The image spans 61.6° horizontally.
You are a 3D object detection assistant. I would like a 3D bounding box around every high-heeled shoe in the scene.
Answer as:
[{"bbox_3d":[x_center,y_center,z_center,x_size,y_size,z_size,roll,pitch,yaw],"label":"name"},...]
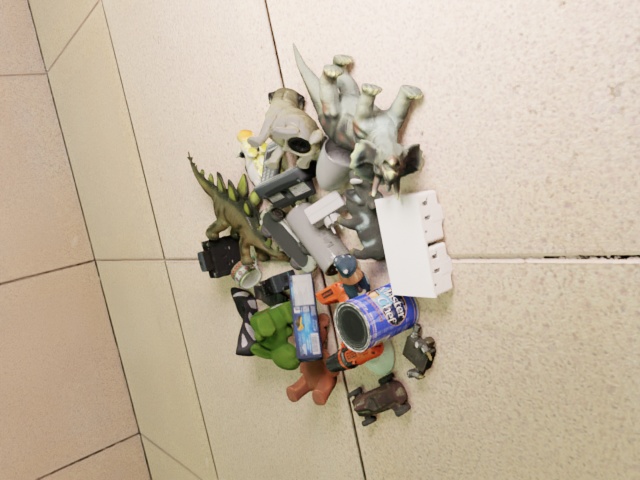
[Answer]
[{"bbox_3d":[-0.235,0.236,1.554,0.249,0.145,0.086,41,132,34],"label":"high-heeled shoe"}]

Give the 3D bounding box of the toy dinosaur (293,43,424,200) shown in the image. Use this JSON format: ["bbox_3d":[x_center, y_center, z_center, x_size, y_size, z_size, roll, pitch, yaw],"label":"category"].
[{"bbox_3d":[0.063,-0.228,1.021,0.405,0.131,0.192,45,135,41],"label":"toy dinosaur"}]

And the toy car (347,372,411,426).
[{"bbox_3d":[0.126,0.365,1.215,0.202,0.053,0.089,-41,74,50],"label":"toy car"}]

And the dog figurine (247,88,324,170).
[{"bbox_3d":[-0.050,-0.259,1.137,0.173,0.190,0.121,3,148,23],"label":"dog figurine"}]

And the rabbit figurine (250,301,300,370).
[{"bbox_3d":[-0.119,0.266,1.403,0.159,0.121,0.170,-23,91,47],"label":"rabbit figurine"}]

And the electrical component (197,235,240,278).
[{"bbox_3d":[-0.287,0.048,1.558,0.058,0.134,0.114,-10,98,54],"label":"electrical component"}]

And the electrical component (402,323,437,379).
[{"bbox_3d":[0.197,0.228,1.072,0.078,0.045,0.102,42,133,34],"label":"electrical component"}]

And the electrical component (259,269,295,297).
[{"bbox_3d":[-0.097,0.109,1.384,0.119,0.075,0.047,-28,82,57],"label":"electrical component"}]

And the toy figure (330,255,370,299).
[{"bbox_3d":[0.065,0.074,1.102,0.064,0.058,0.154,18,151,30],"label":"toy figure"}]

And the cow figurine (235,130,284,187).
[{"bbox_3d":[-0.163,-0.196,1.362,0.167,0.068,0.098,59,147,20],"label":"cow figurine"}]

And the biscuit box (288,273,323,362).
[{"bbox_3d":[-0.034,0.183,1.268,0.062,0.059,0.202,84,179,-72],"label":"biscuit box"}]

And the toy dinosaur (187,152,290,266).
[{"bbox_3d":[-0.237,-0.083,1.476,0.472,0.105,0.198,35,122,29],"label":"toy dinosaur"}]

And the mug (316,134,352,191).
[{"bbox_3d":[0.025,-0.160,1.120,0.110,0.081,0.107,57,147,24],"label":"mug"}]

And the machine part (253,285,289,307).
[{"bbox_3d":[-0.133,0.164,1.484,0.139,0.039,0.084,23,126,45],"label":"machine part"}]

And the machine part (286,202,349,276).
[{"bbox_3d":[-0.002,-0.004,1.215,0.243,0.079,0.079,53,139,26],"label":"machine part"}]

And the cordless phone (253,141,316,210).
[{"bbox_3d":[-0.074,-0.176,1.241,0.147,0.088,0.184,-22,48,28],"label":"cordless phone"}]

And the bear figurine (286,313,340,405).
[{"bbox_3d":[-0.022,0.284,1.317,0.120,0.132,0.195,-2,108,33],"label":"bear figurine"}]

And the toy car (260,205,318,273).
[{"bbox_3d":[-0.074,-0.003,1.310,0.202,0.056,0.073,47,128,19],"label":"toy car"}]

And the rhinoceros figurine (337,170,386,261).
[{"bbox_3d":[0.094,-0.049,1.076,0.112,0.073,0.190,-12,94,55],"label":"rhinoceros figurine"}]
